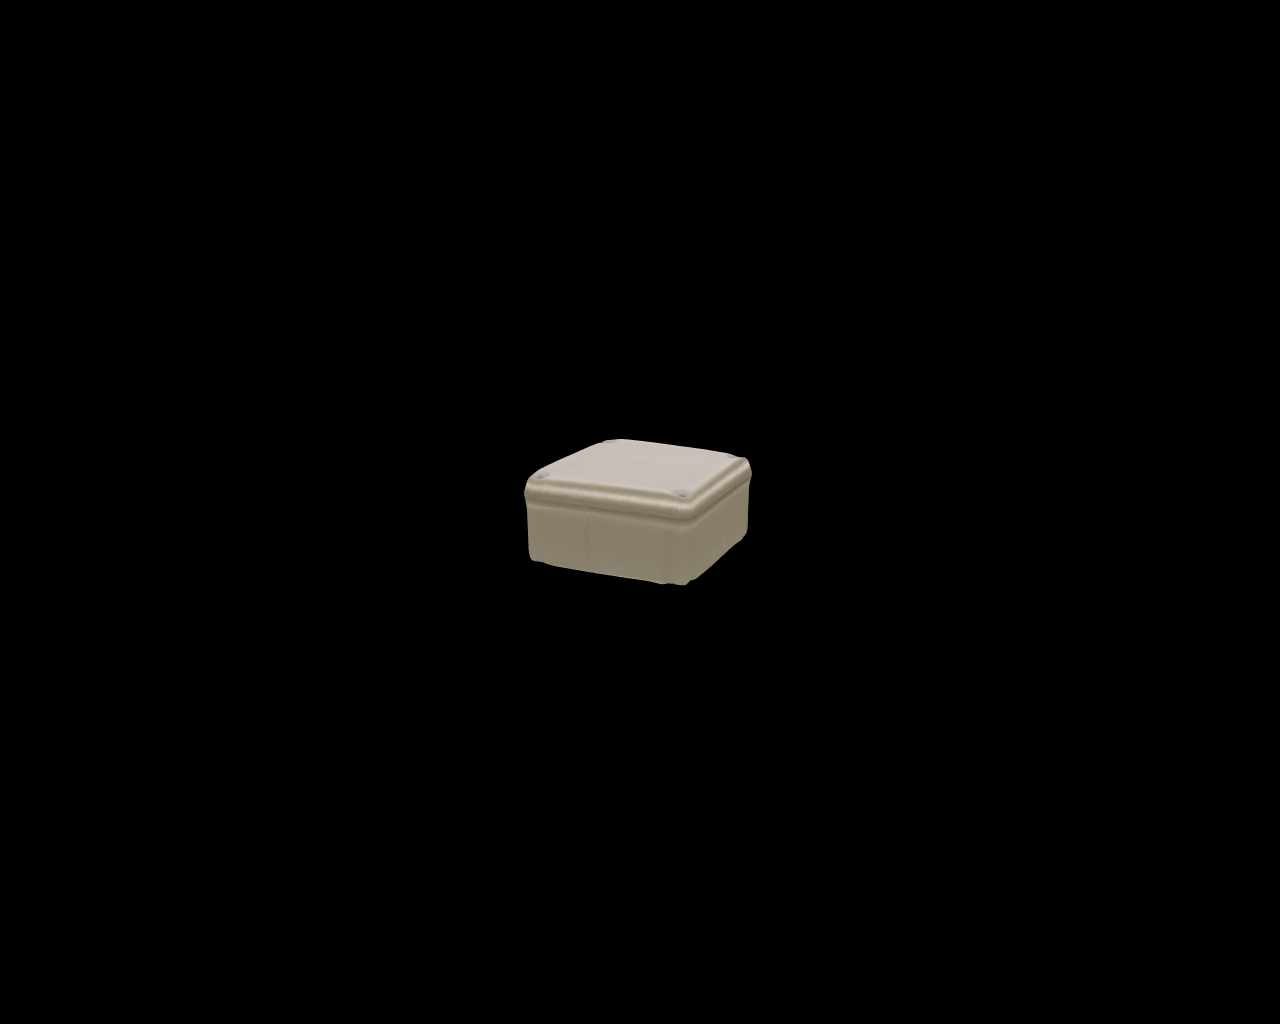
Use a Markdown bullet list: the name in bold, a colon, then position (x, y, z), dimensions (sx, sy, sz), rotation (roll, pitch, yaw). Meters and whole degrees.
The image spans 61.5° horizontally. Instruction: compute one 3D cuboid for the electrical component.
- **electrical component**: position (0.001, -0.003, 0.650), dimensions (0.109, 0.056, 0.109), rotation (8, 20, 24)
